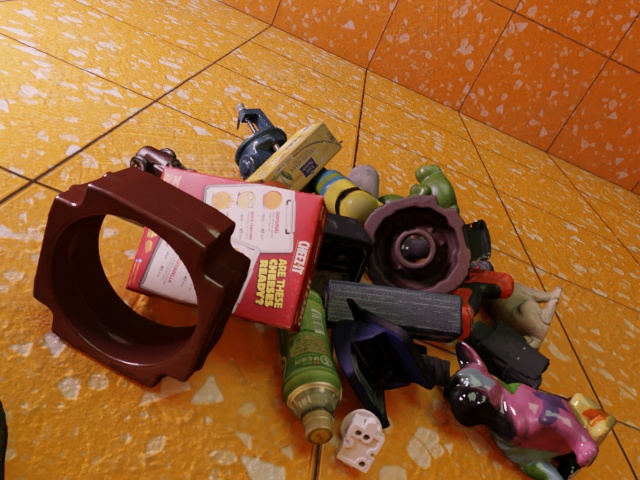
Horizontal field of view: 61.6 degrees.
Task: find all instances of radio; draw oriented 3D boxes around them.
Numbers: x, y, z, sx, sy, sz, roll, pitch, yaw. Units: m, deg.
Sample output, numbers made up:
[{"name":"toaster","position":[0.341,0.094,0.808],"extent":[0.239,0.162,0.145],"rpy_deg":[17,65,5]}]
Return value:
[{"name":"radio","position":[-0.042,0.018,0.811],"extent":[0.229,0.131,0.073],"rpy_deg":[12,28,-25]}]

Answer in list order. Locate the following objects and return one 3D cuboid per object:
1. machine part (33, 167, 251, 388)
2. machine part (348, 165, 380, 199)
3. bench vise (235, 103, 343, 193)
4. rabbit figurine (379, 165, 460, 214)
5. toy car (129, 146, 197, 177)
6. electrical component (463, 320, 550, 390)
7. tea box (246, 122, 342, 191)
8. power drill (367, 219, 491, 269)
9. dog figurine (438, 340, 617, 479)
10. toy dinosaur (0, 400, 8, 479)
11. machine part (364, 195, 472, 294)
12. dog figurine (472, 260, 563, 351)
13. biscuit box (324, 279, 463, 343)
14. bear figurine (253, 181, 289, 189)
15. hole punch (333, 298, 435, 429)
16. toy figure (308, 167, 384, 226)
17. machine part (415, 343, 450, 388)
[{"name":"machine part","position":[-0.190,0.040,0.578],"extent":[0.201,0.200,0.087],"rpy_deg":[27,26,3]},{"name":"machine part","position":[0.093,-0.105,1.189],"extent":[0.079,0.079,0.243],"rpy_deg":[24,28,-3]},{"name":"bench vise","position":[-0.097,-0.200,1.135],"extent":[0.223,0.128,0.241],"rpy_deg":[-18,64,-35]},{"name":"rabbit figurine","position":[0.213,-0.067,1.207],"extent":[0.170,0.121,0.159],"rpy_deg":[-15,56,-11]},{"name":"toy car","position":[-0.240,-0.107,0.948],"extent":[0.202,0.053,0.089],"rpy_deg":[32,26,14]},{"name":"electrical component","position":[0.298,0.191,0.877],"extent":[0.134,0.058,0.115],"rpy_deg":[37,28,19]},{"name":"tea box","position":[-0.051,-0.140,1.012],"extent":[0.068,0.169,0.098],"rpy_deg":[50,-21,-20]},{"name":"power drill","position":[0.208,0.008,1.000],"extent":[0.232,0.086,0.207],"rpy_deg":[-12,9,-40]},{"name":"dog figurine","position":[0.272,0.230,0.741],"extent":[0.219,0.108,0.191],"rpy_deg":[39,31,28]},{"name":"toy dinosaur","position":[-0.330,0.129,0.413],"extent":[0.405,0.131,0.192],"rpy_deg":[37,30,7]},{"name":"machine part","position":[0.153,0.014,0.861],"extent":[0.179,0.179,0.056],"rpy_deg":[31,4,10]},{"name":"dog figurine","position":[0.333,0.121,1.004],"extent":[0.191,0.121,0.172],"rpy_deg":[21,21,21]},{"name":"biscuit box","position":[0.106,0.106,0.790],"extent":[0.203,0.059,0.063],"rpy_deg":[8,69,-4]},{"name":"bear figurine","position":[-0.140,-0.033,0.868],"extent":[0.196,0.131,0.120],"rpy_deg":[-10,40,-22]},{"name":"hole punch","position":[0.066,0.159,0.683],"extent":[0.142,0.092,0.116],"rpy_deg":[56,-16,-25]},{"name":"toy figure","position":[0.037,-0.076,0.988],"extent":[0.089,0.082,0.180],"rpy_deg":[24,17,-48]},{"name":"machine part","position":[0.133,0.167,0.760],"extent":[0.084,0.039,0.139],"rpy_deg":[22,-2,-20]}]
